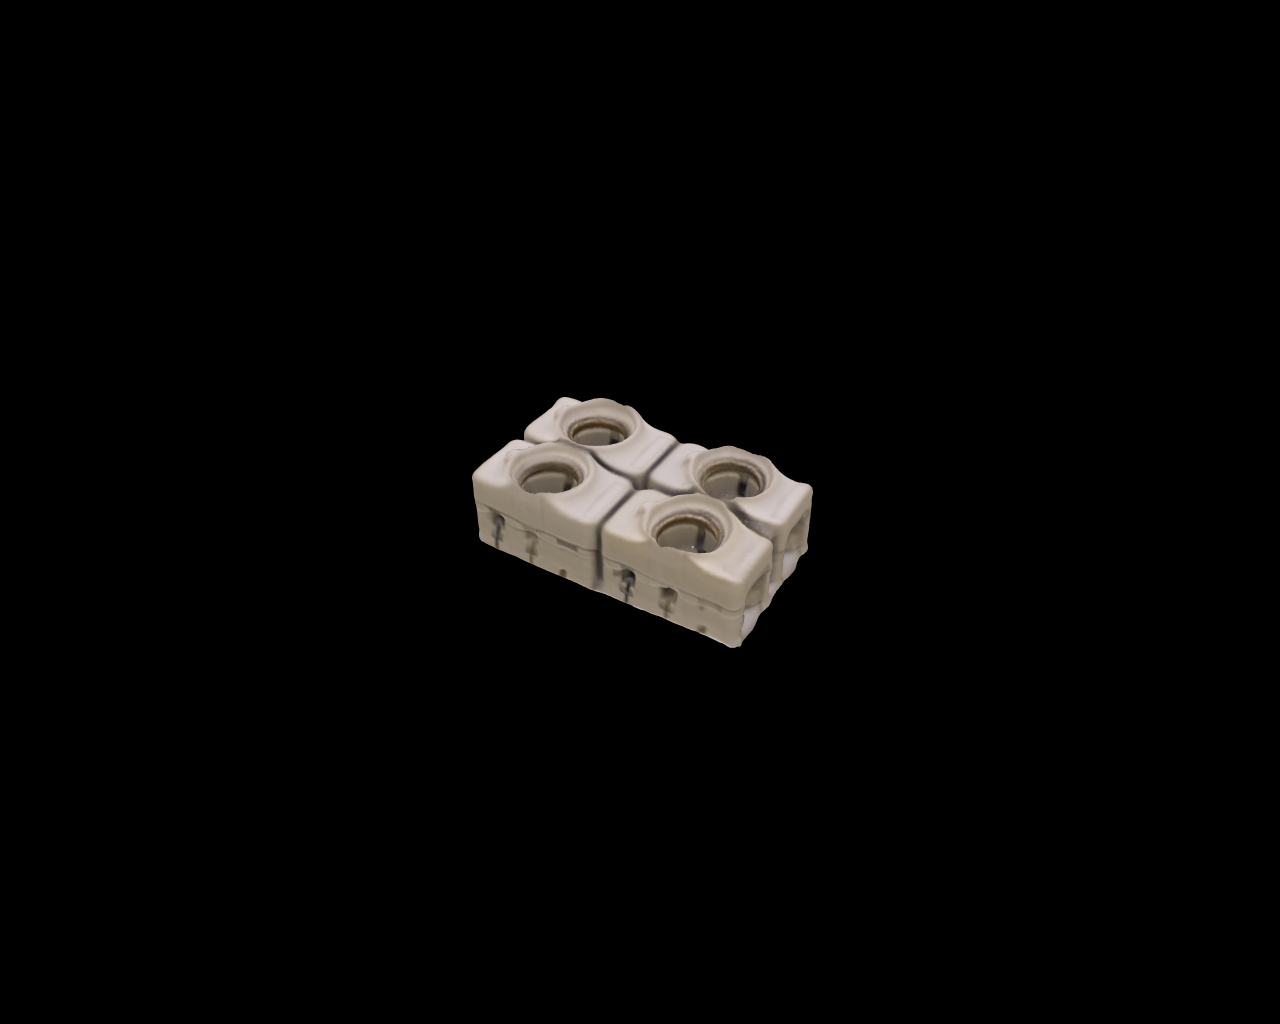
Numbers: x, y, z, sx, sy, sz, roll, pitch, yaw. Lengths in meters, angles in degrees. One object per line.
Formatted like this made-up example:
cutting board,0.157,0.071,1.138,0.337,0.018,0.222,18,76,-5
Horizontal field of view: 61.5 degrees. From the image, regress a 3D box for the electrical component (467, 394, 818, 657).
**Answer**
electrical component,0.001,-0.003,0.650,0.186,0.060,0.106,22,45,23
